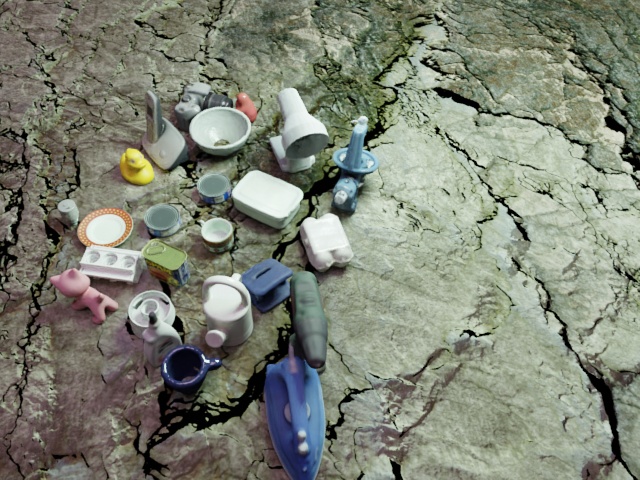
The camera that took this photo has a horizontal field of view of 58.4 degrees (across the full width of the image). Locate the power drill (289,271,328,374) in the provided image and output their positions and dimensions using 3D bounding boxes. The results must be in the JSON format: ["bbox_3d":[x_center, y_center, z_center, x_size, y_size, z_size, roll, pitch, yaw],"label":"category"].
[{"bbox_3d":[-0.022,0.190,1.162,0.075,0.208,0.229,-6,54,-7],"label":"power drill"}]

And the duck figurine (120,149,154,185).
[{"bbox_3d":[-0.486,-0.204,1.500,0.104,0.086,0.078,38,60,22],"label":"duck figurine"}]

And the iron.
[{"bbox_3d":[-0.042,0.336,1.094,0.119,0.141,0.258,-6,54,-8],"label":"iron"}]

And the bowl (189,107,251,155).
[{"bbox_3d":[-0.273,-0.288,1.584,0.167,0.075,0.167,2,53,-2],"label":"bowl"}]

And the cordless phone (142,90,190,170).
[{"bbox_3d":[-0.415,-0.289,1.506,0.094,0.185,0.147,-35,63,-25],"label":"cordless phone"}]

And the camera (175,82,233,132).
[{"bbox_3d":[-0.327,-0.385,1.636,0.136,0.101,0.143,13,54,6],"label":"camera"}]

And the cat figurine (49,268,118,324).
[{"bbox_3d":[-0.515,0.110,1.246,0.127,0.118,0.067,24,56,14],"label":"cat figurine"}]

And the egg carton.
[{"bbox_3d":[0.013,0.005,1.388,0.107,0.069,0.150,-13,55,-13],"label":"egg carton"}]

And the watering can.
[{"bbox_3d":[-0.193,0.143,1.195,0.101,0.194,0.172,-8,54,-9],"label":"watering can"}]

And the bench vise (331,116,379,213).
[{"bbox_3d":[0.093,-0.187,1.442,0.121,0.220,0.207,2,53,-2],"label":"bench vise"}]

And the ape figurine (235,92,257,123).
[{"bbox_3d":[-0.219,-0.386,1.649,0.076,0.092,0.078,35,59,21],"label":"ape figurine"}]

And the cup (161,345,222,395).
[{"bbox_3d":[-0.255,0.270,1.158,0.118,0.095,0.091,-8,54,-9],"label":"cup"}]

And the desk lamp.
[{"bbox_3d":[-0.064,-0.275,1.501,0.118,0.213,0.203,-17,56,-15],"label":"desk lamp"}]

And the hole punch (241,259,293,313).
[{"bbox_3d":[-0.126,0.093,1.300,0.109,0.091,0.101,-35,62,-25],"label":"hole punch"}]

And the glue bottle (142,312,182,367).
[{"bbox_3d":[-0.327,0.193,1.162,0.037,0.173,0.078,37,60,22],"label":"glue bottle"}]
